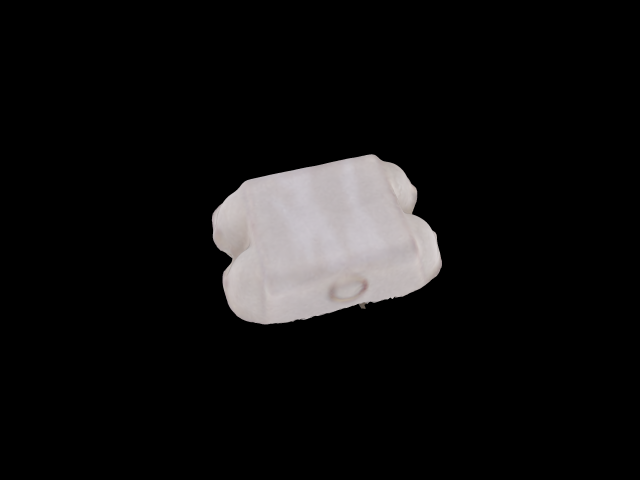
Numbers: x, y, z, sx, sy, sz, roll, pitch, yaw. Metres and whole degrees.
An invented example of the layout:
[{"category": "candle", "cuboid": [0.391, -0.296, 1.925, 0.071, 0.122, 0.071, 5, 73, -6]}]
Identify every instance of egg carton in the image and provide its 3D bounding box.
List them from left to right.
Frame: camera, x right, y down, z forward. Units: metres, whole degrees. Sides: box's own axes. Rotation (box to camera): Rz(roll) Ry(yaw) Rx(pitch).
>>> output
[{"category": "egg carton", "cuboid": [0.004, 0.001, 0.400, 0.150, 0.069, 0.107, -14, 57, -9]}]
